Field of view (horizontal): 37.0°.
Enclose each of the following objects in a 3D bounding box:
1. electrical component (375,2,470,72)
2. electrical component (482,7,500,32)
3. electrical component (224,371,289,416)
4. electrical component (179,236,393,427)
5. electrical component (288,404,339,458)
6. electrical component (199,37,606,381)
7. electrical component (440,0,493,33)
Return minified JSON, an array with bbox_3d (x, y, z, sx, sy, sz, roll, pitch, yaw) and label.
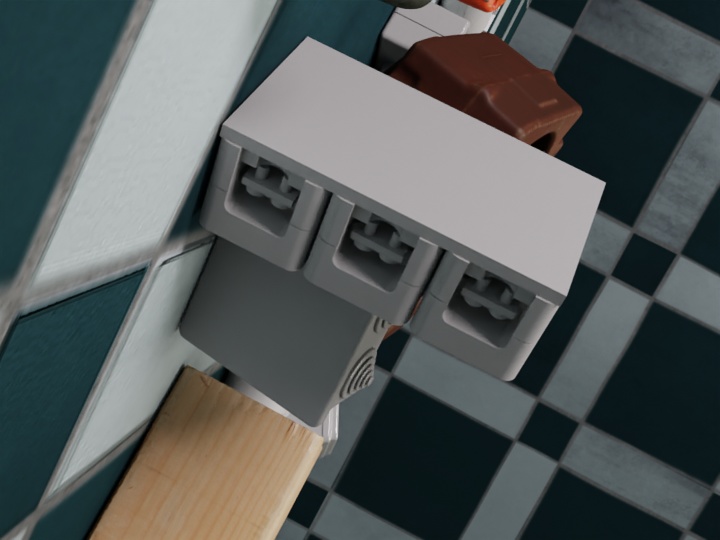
[{"bbox_3d":[0.030,-0.127,0.715,0.075,0.047,0.083,-61,176,-15],"label":"electrical component"},{"bbox_3d":[0.113,-0.256,0.978,0.081,0.042,0.064,-61,180,-5],"label":"electrical component"},{"bbox_3d":[-0.062,0.071,0.832,0.073,0.052,0.138,-63,176,12],"label":"electrical component"},{"bbox_3d":[-0.029,0.014,0.532,0.048,0.100,0.099,-26,145,-63],"label":"electrical component"},{"bbox_3d":[-0.052,0.120,1.041,0.108,0.056,0.108,107,-15,-71],"label":"electrical component"},{"bbox_3d":[0.018,-0.026,0.467,0.089,0.150,0.061,-58,174,-49],"label":"electrical component"},{"bbox_3d":[0.088,-0.217,0.892,0.043,0.043,0.081,-61,177,-19],"label":"electrical component"}]
